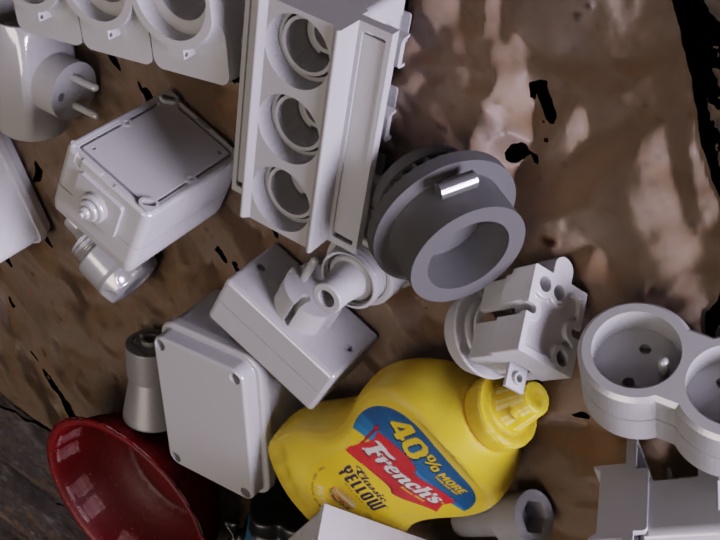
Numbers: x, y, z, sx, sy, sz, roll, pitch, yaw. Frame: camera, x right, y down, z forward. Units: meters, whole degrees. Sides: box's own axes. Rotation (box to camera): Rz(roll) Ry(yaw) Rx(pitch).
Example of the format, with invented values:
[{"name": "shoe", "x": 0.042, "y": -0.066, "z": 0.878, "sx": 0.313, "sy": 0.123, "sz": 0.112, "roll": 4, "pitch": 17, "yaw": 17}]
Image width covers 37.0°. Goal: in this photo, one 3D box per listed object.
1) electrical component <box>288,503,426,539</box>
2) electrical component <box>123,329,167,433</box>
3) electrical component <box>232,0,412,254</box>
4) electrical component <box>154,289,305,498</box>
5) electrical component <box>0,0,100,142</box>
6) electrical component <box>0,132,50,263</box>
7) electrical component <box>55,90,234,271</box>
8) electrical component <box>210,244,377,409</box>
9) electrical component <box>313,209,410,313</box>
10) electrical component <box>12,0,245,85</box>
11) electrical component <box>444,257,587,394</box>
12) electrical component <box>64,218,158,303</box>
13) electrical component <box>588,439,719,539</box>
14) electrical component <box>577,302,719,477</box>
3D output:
[{"name": "electrical component", "x": 0.027, "y": 0.209, "z": 0.621, "sx": 0.150, "sy": 0.089, "sz": 0.061, "roll": 23, "pitch": 140, "yaw": -15}, {"name": "electrical component", "x": -0.144, "y": 0.074, "z": 0.744, "sx": 0.044, "sy": 0.044, "sz": 0.065, "roll": 21, "pitch": 125, "yaw": 27}, {"name": "electrical component", "x": -0.018, "y": -0.079, "z": 0.521, "sx": 0.079, "sy": 0.063, "sz": 0.121, "roll": 28, "pitch": 133, "yaw": 21}, {"name": "electrical component", "x": -0.081, "y": 0.080, "z": 0.685, "sx": 0.078, "sy": 0.057, "sz": 0.113, "roll": 20, "pitch": 129, "yaw": 27}, {"name": "electrical component", "x": -0.186, "y": -0.114, "z": 0.646, "sx": 0.079, "sy": 0.043, "sz": 0.077, "roll": 27, "pitch": 132, "yaw": 22}, {"name": "electrical component", "x": -0.288, "y": -0.059, "z": 0.756, "sx": 0.109, "sy": 0.056, "sz": 0.108, "roll": -2, "pitch": 117, "yaw": 39}, {"name": "electrical component", "x": -0.124, "y": -0.046, "z": 0.605, "sx": 0.062, "sy": 0.096, "sz": 0.061, "roll": 41, "pitch": 136, "yaw": 9}, {"name": "electrical component", "x": -0.032, "y": 0.021, "z": 0.612, "sx": 0.083, "sy": 0.047, "sz": 0.075, "roll": 42, "pitch": 136, "yaw": 8}, {"name": "electrical component", "x": 0.000, "y": 0.000, "z": 0.561, "sx": 0.048, "sy": 0.062, "sz": 0.048, "roll": 20, "pitch": 129, "yaw": 27}, {"name": "electrical component", "x": -0.114, "y": -0.157, "z": 0.545, "sx": 0.150, "sy": 0.062, "sz": 0.089, "roll": 19, "pitch": 129, "yaw": 28}, {"name": "electrical component", "x": 0.075, "y": 0.028, "z": 0.527, "sx": 0.048, "sy": 0.066, "sz": 0.055, "roll": 29, "pitch": 155, "yaw": -30}, {"name": "electrical component", "x": -0.166, "y": -0.013, "z": 0.699, "sx": 0.062, "sy": 0.043, "sz": 0.043, "roll": 47, "pitch": 137, "yaw": 4}, {"name": "electrical component", "x": 0.147, "y": 0.122, "z": 0.516, "sx": 0.064, "sy": 0.081, "sz": 0.042, "roll": -10, "pitch": 126, "yaw": 23}, {"name": "electrical component", "x": 0.166, "y": 0.069, "z": 0.484, "sx": 0.138, "sy": 0.052, "sz": 0.073, "roll": 21, "pitch": 154, "yaw": 27}]
